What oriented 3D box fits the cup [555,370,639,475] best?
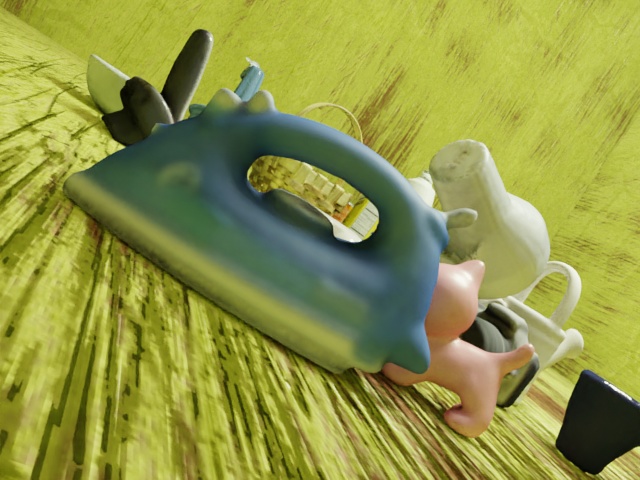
[{"bbox_3d":[0.309,0.209,0.609,0.092,0.095,0.117,30,5,-42],"label":"cup"}]

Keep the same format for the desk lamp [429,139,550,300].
[{"bbox_3d":[0.126,0.017,0.586,0.204,0.213,0.117,30,6,-47],"label":"desk lamp"}]

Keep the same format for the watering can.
[{"bbox_3d":[0.283,0.118,0.778,0.174,0.194,0.100,30,5,-44],"label":"watering can"}]

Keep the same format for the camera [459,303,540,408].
[{"bbox_3d":[0.175,0.111,0.665,0.142,0.101,0.137,37,5,36],"label":"camera"}]

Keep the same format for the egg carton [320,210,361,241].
[{"bbox_3d":[0.008,0.003,0.844,0.107,0.069,0.150,33,4,-4],"label":"egg carton"}]

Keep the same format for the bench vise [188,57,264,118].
[{"bbox_3d":[-0.142,-0.199,0.975,0.206,0.219,0.122,37,5,42],"label":"bench vise"}]

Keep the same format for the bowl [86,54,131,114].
[{"bbox_3d":[-0.328,-0.236,0.972,0.167,0.074,0.167,34,4,-2],"label":"bowl"}]

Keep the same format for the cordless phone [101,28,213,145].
[{"bbox_3d":[-0.210,-0.208,0.792,0.094,0.185,0.147,30,5,-41],"label":"cordless phone"}]

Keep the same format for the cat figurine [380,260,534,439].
[{"bbox_3d":[0.106,0.072,0.456,0.127,0.117,0.067,35,4,18],"label":"cat figurine"}]

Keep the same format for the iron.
[{"bbox_3d":[-0.020,-0.021,0.385,0.259,0.141,0.118,33,4,-14],"label":"iron"}]
